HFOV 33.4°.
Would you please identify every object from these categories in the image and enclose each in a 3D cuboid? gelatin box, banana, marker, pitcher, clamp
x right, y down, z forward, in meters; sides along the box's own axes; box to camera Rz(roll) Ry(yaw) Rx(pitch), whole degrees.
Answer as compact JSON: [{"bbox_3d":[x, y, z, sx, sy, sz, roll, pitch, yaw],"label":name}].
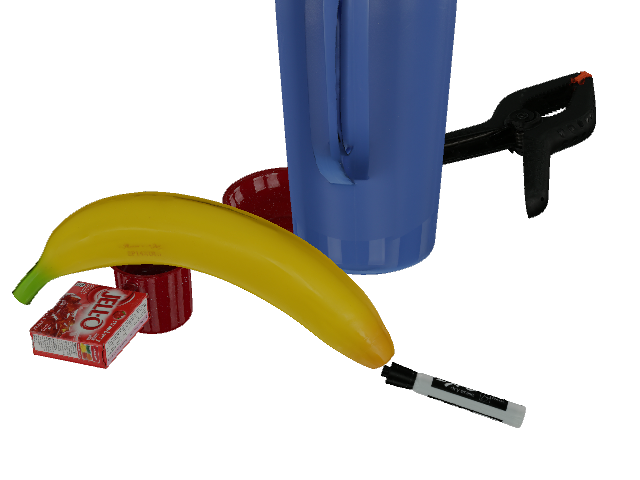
[{"bbox_3d":[-0.204,0.073,0.953,0.073,0.030,0.089,9,31,16],"label":"gelatin box"},{"bbox_3d":[-0.055,0.014,0.547,0.198,0.070,0.037,11,13,3],"label":"banana"},{"bbox_3d":[0.108,0.126,0.880,0.121,0.020,0.020,18,2,5],"label":"marker"},{"bbox_3d":[0.029,-0.099,0.763,0.149,0.243,0.145,-12,25,-26],"label":"pitcher"},{"bbox_3d":[0.185,-0.090,0.944,0.209,0.036,0.165,-31,38,-25],"label":"clamp"}]

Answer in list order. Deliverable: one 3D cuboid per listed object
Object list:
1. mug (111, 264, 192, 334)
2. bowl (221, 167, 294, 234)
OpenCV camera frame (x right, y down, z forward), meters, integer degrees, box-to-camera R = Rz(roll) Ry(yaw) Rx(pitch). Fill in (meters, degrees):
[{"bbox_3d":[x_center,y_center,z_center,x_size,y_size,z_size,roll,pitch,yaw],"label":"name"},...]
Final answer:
[{"bbox_3d":[-0.187,0.054,1.162,0.093,0.081,0.117,11,33,17],"label":"mug"},{"bbox_3d":[-0.041,-0.032,1.336,0.162,0.055,0.162,-1,31,0],"label":"bowl"}]
